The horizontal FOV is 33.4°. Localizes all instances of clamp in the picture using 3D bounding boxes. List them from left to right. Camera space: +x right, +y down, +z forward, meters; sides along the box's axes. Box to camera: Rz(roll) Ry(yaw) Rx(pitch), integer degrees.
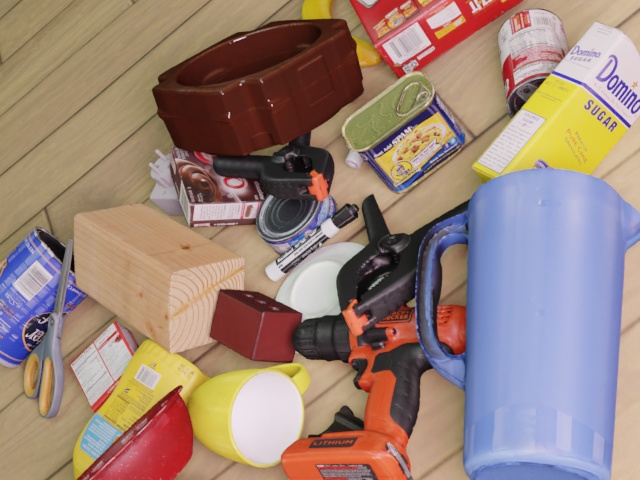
[{"bbox_3d":[-0.028,-0.086,1.140,0.120,0.039,0.172,-37,36,-20],"label":"clamp"},{"bbox_3d":[0.083,0.010,0.986,0.165,0.036,0.209,-9,31,31],"label":"clamp"}]

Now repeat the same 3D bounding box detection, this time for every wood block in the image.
[{"bbox_3d":[-0.177,0.035,1.148,0.206,0.090,0.090,25,119,47],"label":"wood block"}]

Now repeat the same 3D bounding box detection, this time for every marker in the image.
[{"bbox_3d":[-0.007,0.001,1.097,0.121,0.020,0.020,-39,41,21],"label":"marker"}]

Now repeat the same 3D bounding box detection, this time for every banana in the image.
[{"bbox_3d":[0.017,-0.257,1.286,0.070,0.037,0.198,-34,43,13],"label":"banana"}]

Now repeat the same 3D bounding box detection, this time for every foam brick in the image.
[{"bbox_3d":[-0.064,0.085,1.058,0.078,0.052,0.051,22,100,46],"label":"foam brick"}]

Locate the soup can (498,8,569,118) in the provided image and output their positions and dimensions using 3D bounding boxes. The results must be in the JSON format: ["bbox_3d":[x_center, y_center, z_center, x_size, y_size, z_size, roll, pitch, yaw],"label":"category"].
[{"bbox_3d":[0.211,-0.169,1.041,0.069,0.068,0.102,-21,47,25],"label":"soup can"}]

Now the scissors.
[{"bbox_3d":[-0.311,0.102,1.223,0.096,0.016,0.202,-7,79,50],"label":"scissors"}]

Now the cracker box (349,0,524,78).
[{"bbox_3d":[0.115,-0.300,1.219,0.164,0.072,0.214,-33,42,12],"label":"cracker box"}]

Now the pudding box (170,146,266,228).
[{"bbox_3d":[-0.116,-0.063,1.204,0.090,0.039,0.113,-4,43,-18],"label":"pudding box"}]

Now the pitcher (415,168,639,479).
[{"bbox_3d":[0.165,0.076,0.845,0.149,0.144,0.242,-38,36,53],"label":"pitcher"}]

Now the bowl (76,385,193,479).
[{"bbox_3d":[-0.167,0.206,0.967,0.162,0.055,0.162,-42,3,2],"label":"bowl"}]

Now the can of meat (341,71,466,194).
[{"bbox_3d":[0.087,-0.106,1.078,0.102,0.083,0.057,-36,42,10],"label":"can of meat"}]

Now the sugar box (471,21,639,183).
[{"bbox_3d":[0.223,-0.099,0.960,0.176,0.093,0.048,-48,43,-2],"label":"sugar box"}]

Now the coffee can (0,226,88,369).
[{"bbox_3d":[-0.350,0.068,1.272,0.140,0.102,0.103,-45,42,0],"label":"coffee can"}]

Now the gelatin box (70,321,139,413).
[{"bbox_3d":[-0.229,0.143,1.174,0.073,0.030,0.089,-45,42,2],"label":"gelatin box"}]

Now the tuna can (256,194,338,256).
[{"bbox_3d":[-0.026,-0.025,1.141,0.086,0.033,0.086,-21,47,25],"label":"tuna can"}]

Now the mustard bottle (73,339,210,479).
[{"bbox_3d":[-0.195,0.199,1.080,0.096,0.058,0.191,24,74,40],"label":"mustard bottle"}]

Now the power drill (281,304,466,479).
[{"bbox_3d":[0.033,0.131,0.926,0.185,0.057,0.187,-8,39,32],"label":"power drill"}]
